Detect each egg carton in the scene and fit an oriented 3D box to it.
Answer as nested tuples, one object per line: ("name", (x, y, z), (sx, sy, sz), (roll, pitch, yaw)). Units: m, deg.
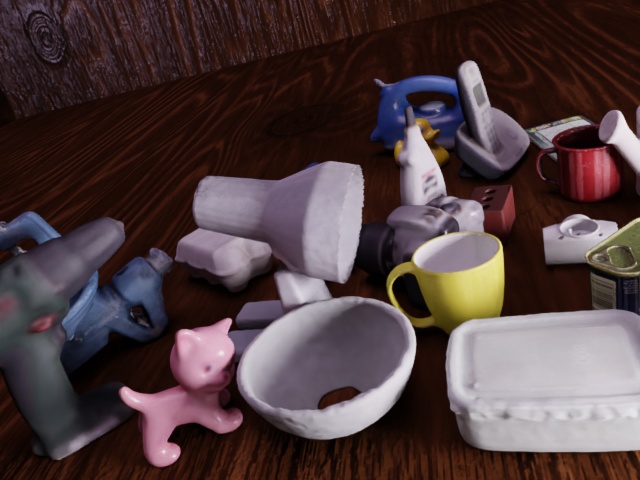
("egg carton", (-0.138, 0.018, 0.841), (0.149, 0.069, 0.107), (12, 38, 44))

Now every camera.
("camera", (0.114, -0.002, 0.704), (0.136, 0.101, 0.143), (8, 35, 39))

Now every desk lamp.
("desk lamp", (-0.038, 0.024, 0.613), (0.202, 0.214, 0.118), (-6, 28, 20))

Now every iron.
("iron", (0.219, -0.250, 1.081), (0.257, 0.142, 0.119), (0, 31, 30))

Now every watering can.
("watering can", (0.435, -0.145, 0.698), (0.173, 0.194, 0.100), (-24, 28, -16))

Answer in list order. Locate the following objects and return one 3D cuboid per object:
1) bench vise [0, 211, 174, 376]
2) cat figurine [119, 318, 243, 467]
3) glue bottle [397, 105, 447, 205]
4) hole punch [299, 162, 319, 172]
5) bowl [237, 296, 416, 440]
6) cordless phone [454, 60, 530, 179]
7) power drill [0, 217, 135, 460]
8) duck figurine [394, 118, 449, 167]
("bench vise", (-0.300, 0.045, 0.711), (0.121, 0.220, 0.208), (12, 38, 44))
("cat figurine", (-0.129, 0.135, 0.555), (0.128, 0.118, 0.067), (-26, 28, -18))
("glue bottle", (0.138, -0.105, 0.811), (0.037, 0.173, 0.078), (11, 37, 42))
("hole punch", (-0.048, -0.071, 0.941), (0.100, 0.091, 0.109), (-1, 30, 28))
("bowl", (0.012, 0.129, 0.537), (0.167, 0.075, 0.167), (-13, 27, 7))
("cordless phone", (0.268, -0.204, 0.916), (0.093, 0.185, 0.148), (4, 33, 35))
("power drill", (-0.274, 0.109, 0.585), (0.230, 0.209, 0.075), (-28, 29, -23))
("duck figurine", (0.176, -0.175, 1.024), (0.104, 0.086, 0.078), (12, 38, 43))
